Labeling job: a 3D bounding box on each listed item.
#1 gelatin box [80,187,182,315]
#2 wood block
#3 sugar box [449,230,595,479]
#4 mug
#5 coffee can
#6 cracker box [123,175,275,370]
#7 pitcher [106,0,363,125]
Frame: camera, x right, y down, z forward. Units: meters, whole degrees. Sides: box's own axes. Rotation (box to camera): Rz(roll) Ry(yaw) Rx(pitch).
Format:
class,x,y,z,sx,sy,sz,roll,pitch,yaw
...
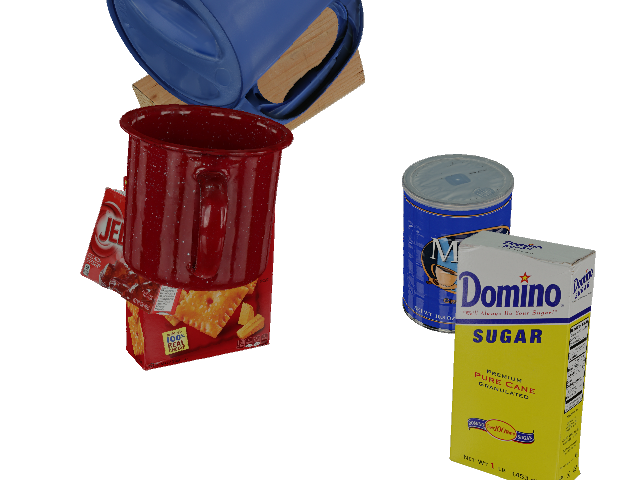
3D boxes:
class,x,y,z,sx,sy,sz,roll,pitch,yaw
gelatin box,-0.138,0.007,0.813,0.089,0.073,0.030,25,10,36
wood block,-0.068,-0.156,1.061,0.206,0.091,0.090,-35,48,-16
sugar box,0.145,0.087,0.779,0.093,0.176,0.048,11,21,36
mug,-0.063,-0.019,0.574,0.093,0.081,0.117,2,21,-15
coffee can,0.129,0.002,1.017,0.103,0.140,0.103,-2,30,1
cracker box,-0.137,0.029,1.222,0.163,0.214,0.072,-8,23,-29
pitcher,-0.033,-0.213,0.833,0.145,0.242,0.149,27,-31,29
